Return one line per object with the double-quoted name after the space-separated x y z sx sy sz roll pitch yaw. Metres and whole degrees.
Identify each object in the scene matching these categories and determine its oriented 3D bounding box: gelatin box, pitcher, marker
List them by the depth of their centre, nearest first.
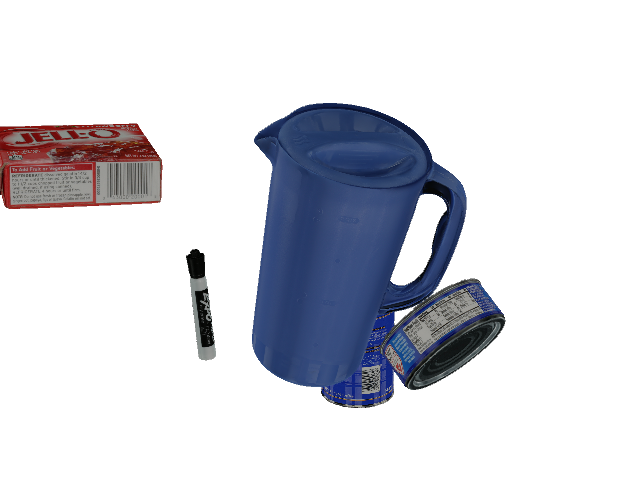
-0.142 -0.045 0.615 0.089 0.030 0.073 -3 22 -20 "gelatin box"
0.018 0.013 0.948 0.144 0.243 0.149 -15 43 -33 "pitcher"
-0.124 0.067 1.111 0.020 0.121 0.020 -4 20 1 "marker"

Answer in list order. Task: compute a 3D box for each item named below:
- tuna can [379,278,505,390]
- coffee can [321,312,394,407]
0.085 0.066 0.740 0.086 0.034 0.086 -29 -23 -14 "tuna can"
0.051 0.143 1.459 0.103 0.140 0.103 -1 18 0 "coffee can"
